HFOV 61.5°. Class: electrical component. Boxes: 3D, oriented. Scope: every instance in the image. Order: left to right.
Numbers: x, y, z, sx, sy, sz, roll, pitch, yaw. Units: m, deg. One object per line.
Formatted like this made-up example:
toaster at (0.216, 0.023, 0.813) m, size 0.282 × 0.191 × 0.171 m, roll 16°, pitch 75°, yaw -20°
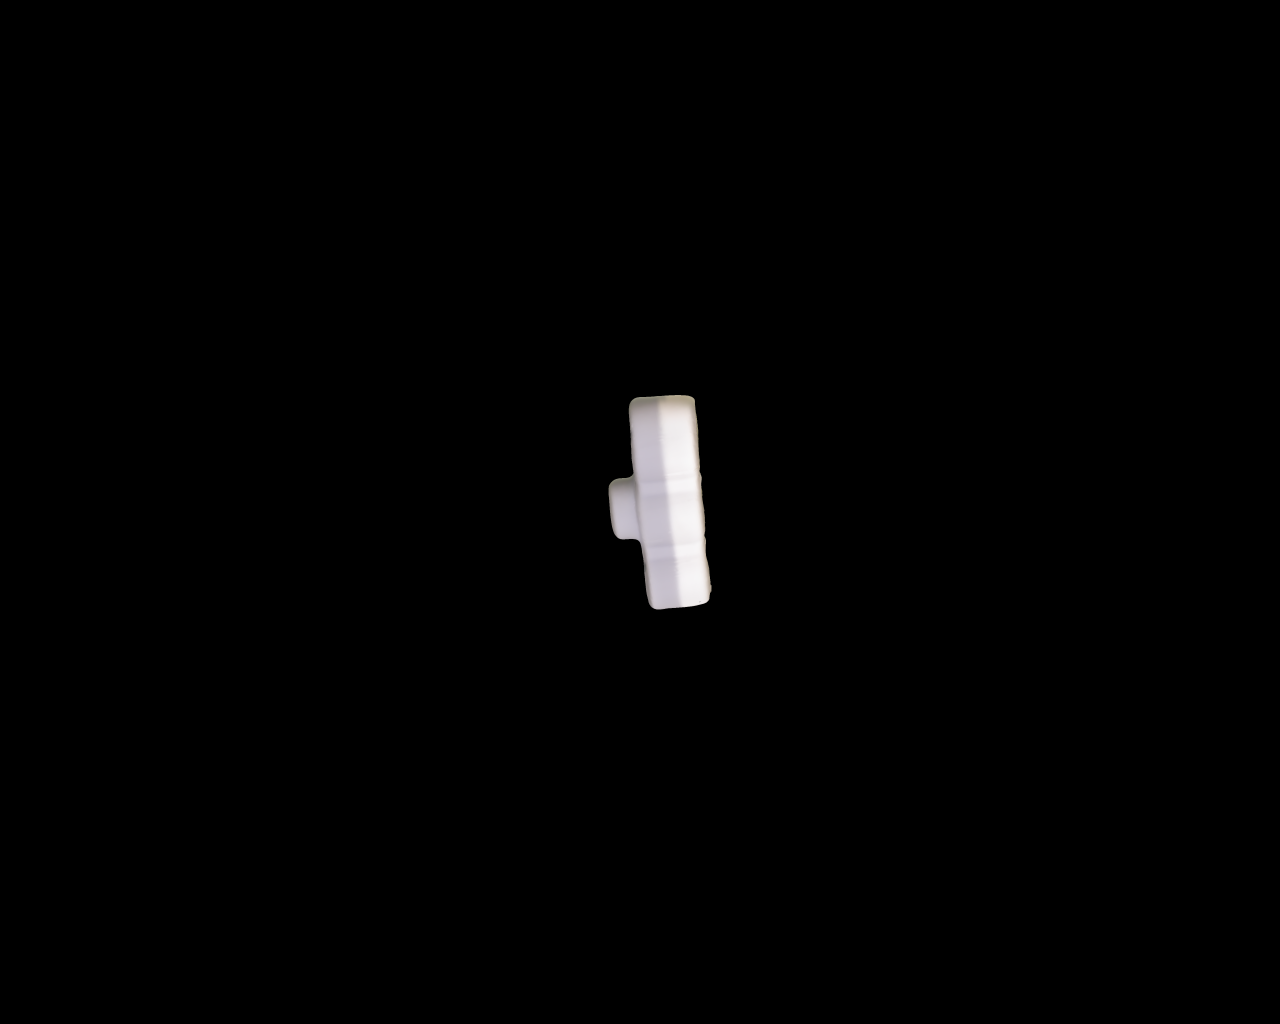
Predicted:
electrical component at (0.001, -0.003, 0.650) m, size 0.074 × 0.138 × 0.052 m, roll -4°, pitch 28°, yaw 2°
